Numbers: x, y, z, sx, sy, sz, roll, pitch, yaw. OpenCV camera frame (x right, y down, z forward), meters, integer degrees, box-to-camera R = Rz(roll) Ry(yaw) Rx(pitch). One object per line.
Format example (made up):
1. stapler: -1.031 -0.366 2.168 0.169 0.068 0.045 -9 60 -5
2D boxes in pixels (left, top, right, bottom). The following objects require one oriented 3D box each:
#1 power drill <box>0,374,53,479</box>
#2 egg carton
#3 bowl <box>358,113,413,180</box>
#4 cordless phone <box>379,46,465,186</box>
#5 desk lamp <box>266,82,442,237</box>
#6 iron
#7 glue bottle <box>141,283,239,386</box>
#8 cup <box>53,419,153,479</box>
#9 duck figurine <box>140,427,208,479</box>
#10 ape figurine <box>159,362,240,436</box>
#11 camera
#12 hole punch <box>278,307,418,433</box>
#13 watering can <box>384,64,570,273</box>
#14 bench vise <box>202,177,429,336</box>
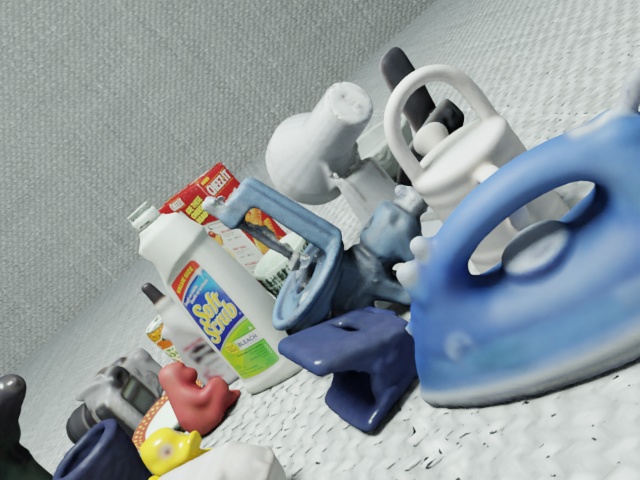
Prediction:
1. power drill: -0.384 0.286 0.739 0.229 0.209 0.075 -34 18 23
2. egg carton: -0.096 0.235 0.473 0.150 0.069 0.107 -34 18 23
3. bowl: 0.098 -0.135 0.976 0.167 0.075 0.167 -37 17 14
4. cordless phone: 0.123 -0.162 0.792 0.094 0.185 0.148 -21 26 49
5. desk lamp: 0.050 -0.086 0.712 0.118 0.214 0.202 -50 19 -27
6. iron: 0.141 0.012 0.388 0.258 0.141 0.118 -35 18 20
7. glue bottle: -0.167 0.119 0.743 0.078 0.173 0.037 -37 17 14
8. cup: -0.249 0.274 0.669 0.117 0.095 0.092 -24 24 44
9. duck figurine: -0.143 0.226 0.571 0.104 0.086 0.077 -33 18 24
10. ape figurine: -0.155 0.184 0.695 0.076 0.092 0.077 -50 19 -28
11. camera: -0.331 0.252 0.899 0.136 0.101 0.143 -36 17 17
12. hole punch: 0.028 0.097 0.510 0.101 0.091 0.108 -46 17 -16
13. watering can: 0.130 -0.068 0.522 0.101 0.194 0.172 -45 17 -14
14. bench vise: 0.002 0.001 0.587 0.207 0.220 0.121 -44 17 -10
